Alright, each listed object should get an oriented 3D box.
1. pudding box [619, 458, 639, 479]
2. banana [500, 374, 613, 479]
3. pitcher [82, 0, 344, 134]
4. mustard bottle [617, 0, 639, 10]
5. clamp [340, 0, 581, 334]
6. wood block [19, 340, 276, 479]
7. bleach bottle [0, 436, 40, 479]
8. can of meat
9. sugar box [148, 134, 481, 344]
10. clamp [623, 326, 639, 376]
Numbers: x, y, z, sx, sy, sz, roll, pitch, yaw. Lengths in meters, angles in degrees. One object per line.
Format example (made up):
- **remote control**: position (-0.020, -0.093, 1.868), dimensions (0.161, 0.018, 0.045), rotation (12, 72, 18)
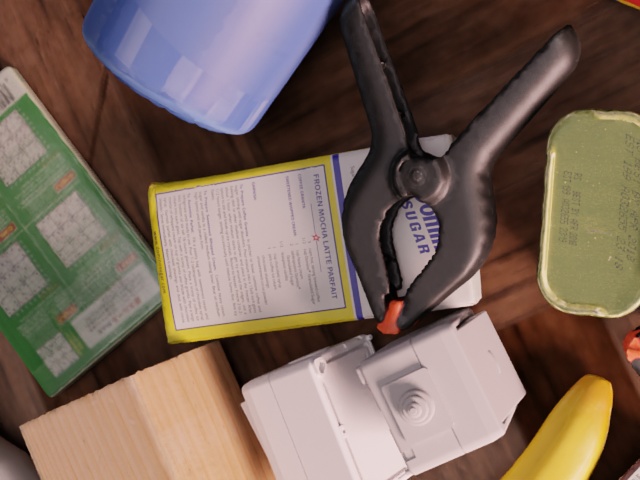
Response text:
- **pudding box**: position (0.171, 0.172, 0.546), dimensions (0.090, 0.039, 0.113), rotation (44, 101, 22)
- **banana**: position (0.083, 0.148, 0.577), dimensions (0.198, 0.037, 0.069), rotation (-32, 84, 15)
- **pitcher**: position (-0.026, -0.186, 0.557), dimensions (0.145, 0.149, 0.243), rotation (33, 105, -3)
- **mustard bottle**: position (0.149, -0.148, 0.513), dimensions (0.192, 0.096, 0.058), rotation (26, 87, 14)
- **clamp**: position (0.063, -0.036, 0.528), dimensions (0.120, 0.039, 0.171), rotation (6, 99, 28)
- **wood block**: position (-0.069, 0.172, 0.590), dimensions (0.091, 0.090, 0.206), rotation (-26, 85, 26)
- **bleach bottle**: position (-0.187, 0.179, 0.646), dimensions (0.103, 0.068, 0.251), rotation (-37, 80, 15)
- **can of meat**: position (0.139, -0.014, 0.529), dimensions (0.057, 0.083, 0.102), rotation (4, 94, 16)
- **sugar box**: position (-0.004, 0.001, 0.593), dimensions (0.176, 0.048, 0.093), rotation (-8, 91, 13)
- **clamp**: position (0.254, 0.090, 0.525), dimensions (0.210, 0.036, 0.164), rotation (9, 94, 12)
